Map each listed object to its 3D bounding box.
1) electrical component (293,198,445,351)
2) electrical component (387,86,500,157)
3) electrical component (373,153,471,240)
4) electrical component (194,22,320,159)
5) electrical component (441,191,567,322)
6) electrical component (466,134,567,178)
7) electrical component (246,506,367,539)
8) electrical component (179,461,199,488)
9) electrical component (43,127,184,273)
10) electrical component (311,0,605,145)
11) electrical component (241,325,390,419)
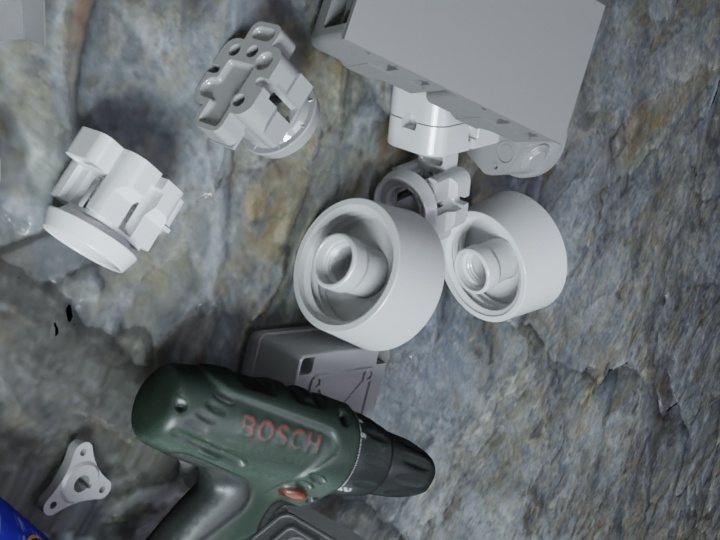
[{"bbox_3d":[0.000,0.000,0.773,0.060,0.108,0.108,20,93,-48],"label":"electrical component"},{"bbox_3d":[0.069,-0.128,0.832,0.095,0.054,0.059,-19,123,-45],"label":"electrical component"},{"bbox_3d":[0.047,-0.055,0.842,0.057,0.058,0.078,-26,128,-46],"label":"electrical component"},{"bbox_3d":[-0.061,-0.106,0.677,0.078,0.058,0.057,-60,141,-10],"label":"electrical component"},{"bbox_3d":[0.115,-0.008,0.914,0.060,0.108,0.108,-22,125,-37],"label":"electrical component"},{"bbox_3d":[0.127,-0.116,0.891,0.051,0.080,0.080,-8,115,-44],"label":"electrical component"},{"bbox_3d":[-0.047,0.233,0.832,0.078,0.113,0.057,-33,129,-37],"label":"electrical component"},{"bbox_3d":[-0.111,0.125,0.755,0.040,0.040,0.046,-39,129,-33],"label":"electrical component"},{"bbox_3d":[-0.143,-0.035,0.612,0.057,0.058,0.078,-61,144,-13],"label":"electrical component"},{"bbox_3d":[0.068,-0.169,0.745,0.186,0.060,0.105,20,85,-29],"label":"electrical component"},{"bbox_3d":[-0.040,0.100,0.816,0.109,0.056,0.108,-2,110,-51],"label":"electrical component"}]
